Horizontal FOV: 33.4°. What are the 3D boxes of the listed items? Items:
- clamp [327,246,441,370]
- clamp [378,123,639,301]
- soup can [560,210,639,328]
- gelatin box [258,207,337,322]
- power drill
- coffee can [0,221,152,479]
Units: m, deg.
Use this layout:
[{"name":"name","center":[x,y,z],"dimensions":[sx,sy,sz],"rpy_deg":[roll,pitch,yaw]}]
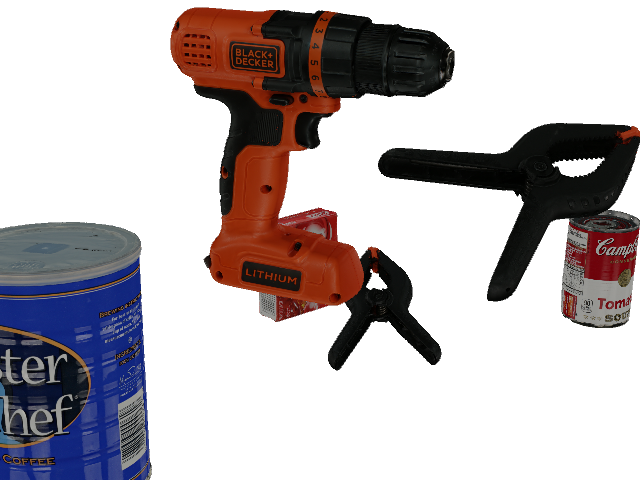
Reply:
[{"name":"clamp","center":[0.075,0.077,1.187],"dimensions":[0.120,0.171,0.039],"rpy_deg":[7,-42,2]},{"name":"clamp","center":[0.171,-0.037,0.839],"dimensions":[0.209,0.165,0.036],"rpy_deg":[-16,-38,-15]},{"name":"soup can","center":[0.274,0.027,1.050],"dimensions":[0.068,0.102,0.068],"rpy_deg":[1,18,0]},{"name":"gelatin box","center":[-0.019,0.021,0.957],"dimensions":[0.073,0.089,0.030],"rpy_deg":[-15,23,-37]},{"name":"power drill","center":[-0.007,-0.055,0.691],"dimensions":[0.185,0.188,0.057],"rpy_deg":[10,23,22]},{"name":"coffee can","center":[-0.148,0.070,0.596],"dimensions":[0.103,0.140,0.103],"rpy_deg":[0,15,0]}]
